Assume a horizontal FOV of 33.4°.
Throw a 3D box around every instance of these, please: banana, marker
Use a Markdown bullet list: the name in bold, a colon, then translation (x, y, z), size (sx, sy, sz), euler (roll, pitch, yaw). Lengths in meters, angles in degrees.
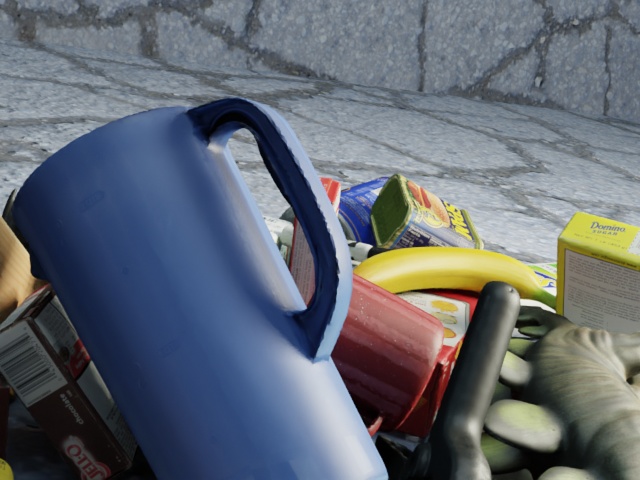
- **banana**: translation (0.107, 0.029, 0.894), size (0.197, 0.037, 0.070), euler (4, 16, -19)
- **marker**: translation (0.018, 0.007, 0.962), size (0.121, 0.020, 0.020), euler (13, 14, 31)

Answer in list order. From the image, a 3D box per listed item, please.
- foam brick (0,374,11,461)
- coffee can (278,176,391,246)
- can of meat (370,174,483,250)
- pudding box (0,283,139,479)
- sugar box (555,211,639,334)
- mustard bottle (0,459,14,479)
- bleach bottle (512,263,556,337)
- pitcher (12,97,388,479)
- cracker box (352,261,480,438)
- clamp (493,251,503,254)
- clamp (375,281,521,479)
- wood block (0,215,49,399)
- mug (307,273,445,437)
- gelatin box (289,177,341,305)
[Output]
- **foam brick**: translation (-0.209, 0.109, 0.599), size (0.052, 0.078, 0.051), euler (-1, 16, -36)
- **coffee can**: translation (0.035, -0.003, 1.090), size (0.103, 0.103, 0.140), euler (20, 25, 33)
- **can of meat**: translation (0.097, -0.009, 1.008), size (0.083, 0.057, 0.102), euler (28, 22, -18)
- **pudding box**: translation (-0.153, 0.087, 0.668), size (0.039, 0.113, 0.090), euler (-29, 12, 8)
- **sugar box**: translation (0.240, 0.067, 0.863), size (0.093, 0.176, 0.048), euler (19, 48, 29)
- **mustard bottle**: translation (-0.187, 0.157, 0.473), size (0.096, 0.058, 0.192), euler (5, 15, -16)
- **bleach bottle**: translation (0.184, 0.063, 1.059), size (0.250, 0.068, 0.103), euler (0, 20, -25)
- **pitcher**: translation (-0.056, 0.050, 0.592), size (0.144, 0.149, 0.243), euler (-23, 72, -23)
- **cracker box**: translation (0.045, 0.079, 0.889), size (0.164, 0.072, 0.213), euler (14, 16, 18)
- **clamp**: translation (0.127, 0.027, 1.195), size (0.171, 0.039, 0.120), euler (6, 9, 4)
- **clamp**: translation (0.071, 0.126, 0.609), size (0.036, 0.165, 0.210), euler (24, 26, -7)
- **wood block**: translation (-0.243, 0.026, 0.660), size (0.090, 0.091, 0.206), euler (12, -21, 5)
- **mug**: translation (0.023, 0.078, 0.673), size (0.081, 0.093, 0.117), euler (28, 44, -4)
- **gelatin box**: translation (-0.005, 0.001, 0.835), size (0.030, 0.089, 0.073), euler (8, 16, 4)
